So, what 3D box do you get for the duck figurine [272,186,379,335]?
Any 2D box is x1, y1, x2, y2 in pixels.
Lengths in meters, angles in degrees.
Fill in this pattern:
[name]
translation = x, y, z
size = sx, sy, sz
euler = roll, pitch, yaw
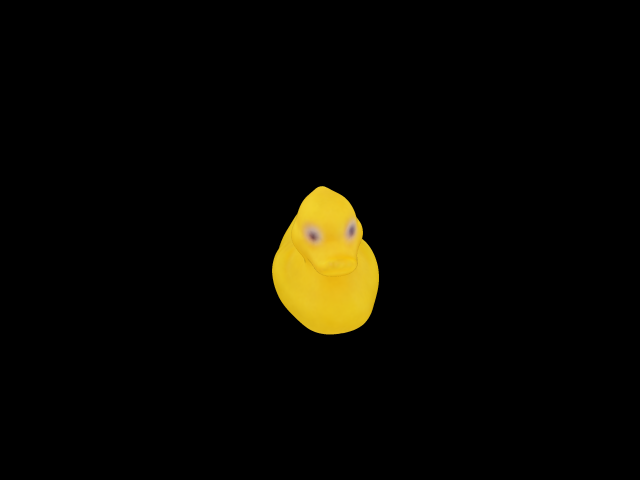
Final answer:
[duck figurine]
translation = 0.004, 0.001, 0.400
size = 0.077, 0.086, 0.104
euler = -8, 43, -8
